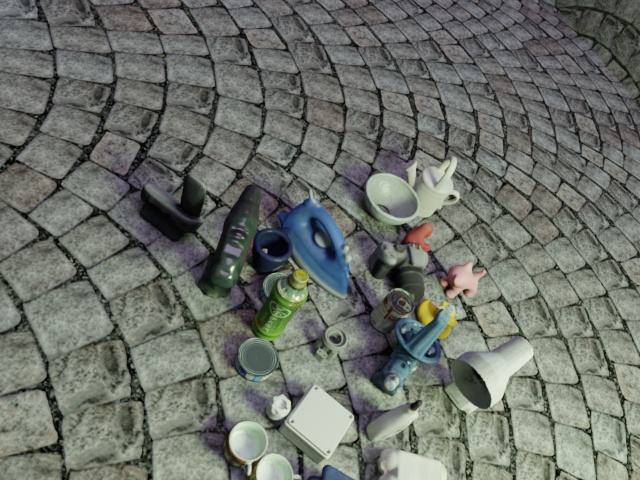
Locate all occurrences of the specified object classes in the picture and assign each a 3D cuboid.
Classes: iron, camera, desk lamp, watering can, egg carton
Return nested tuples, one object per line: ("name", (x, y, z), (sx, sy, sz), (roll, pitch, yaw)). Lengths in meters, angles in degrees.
("iron", (0.013, 0.005, 1.362), (0.119, 0.141, 0.258), (-22, 68, -37))
("camera", (0.211, 0.078, 1.435), (0.143, 0.100, 0.136), (10, 52, -20))
("desk lamp", (0.363, 0.298, 1.269), (0.204, 0.213, 0.117), (-21, 67, -37))
("watering can", (0.315, -0.161, 1.607), (0.173, 0.194, 0.101), (10, 51, -20))
("egg carton", (0.182, 0.480, 1.135), (0.150, 0.069, 0.107), (18, 49, -14))

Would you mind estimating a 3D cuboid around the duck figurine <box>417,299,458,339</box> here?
("duck figurine", (0.294, 0.182, 1.408), (0.078, 0.086, 0.104), (-25, 69, -38))

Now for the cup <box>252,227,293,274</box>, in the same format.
("cup", (-0.113, 0.026, 1.313), (0.091, 0.095, 0.118), (35, 48, 1))

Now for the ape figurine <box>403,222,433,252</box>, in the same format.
("ape figurine", (0.272, -0.011, 1.540), (0.076, 0.092, 0.077), (8, 52, -21))

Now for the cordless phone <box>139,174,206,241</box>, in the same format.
("cordless phone", (-0.312, -0.100, 1.246), (0.147, 0.185, 0.094), (34, 48, 1))

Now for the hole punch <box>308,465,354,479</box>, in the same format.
("hole punch", (0.028, 0.477, 1.044), (0.101, 0.091, 0.108), (21, 49, -11))

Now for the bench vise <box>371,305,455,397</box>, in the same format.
("bench vise", (0.215, 0.239, 1.234), (0.121, 0.219, 0.207), (26, 48, -7))

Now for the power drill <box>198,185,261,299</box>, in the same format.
("power drill", (-0.189, 0.021, 1.202), (0.076, 0.208, 0.229), (20, 49, -12))

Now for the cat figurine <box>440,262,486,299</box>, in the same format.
("cat figurine", (0.375, 0.099, 1.492), (0.128, 0.117, 0.067), (-3, 57, -29))

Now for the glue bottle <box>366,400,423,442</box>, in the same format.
("glue bottle", (0.161, 0.356, 1.149), (0.078, 0.173, 0.037), (-5, 58, -30))

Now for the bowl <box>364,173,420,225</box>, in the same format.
("bowl", (0.186, -0.100, 1.575), (0.168, 0.074, 0.167), (14, 51, -17))
